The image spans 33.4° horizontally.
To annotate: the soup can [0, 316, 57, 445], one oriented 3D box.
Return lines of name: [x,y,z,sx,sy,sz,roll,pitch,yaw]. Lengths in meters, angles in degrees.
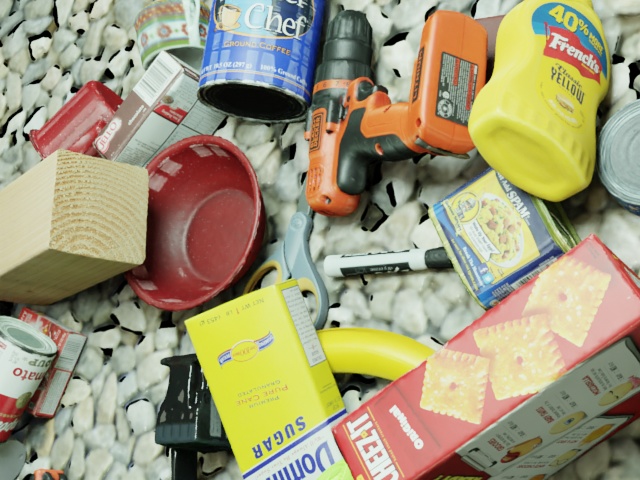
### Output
soup can: [-0.299,0.131,0.998,0.069,0.068,0.102,35,98,34]

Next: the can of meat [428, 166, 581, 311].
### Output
can of meat: [0.141,-0.006,0.806,0.084,0.057,0.102,-35,60,21]

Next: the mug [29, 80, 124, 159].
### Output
mug: [-0.222,-0.099,1.032,0.081,0.117,0.093,-43,98,9]

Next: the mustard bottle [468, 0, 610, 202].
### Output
mustard bottle: [0.171,-0.126,0.790,0.058,0.096,0.191,-35,27,48]

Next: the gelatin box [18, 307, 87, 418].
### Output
gelatin box: [-0.278,0.120,1.047,0.073,0.030,0.089,22,88,35]

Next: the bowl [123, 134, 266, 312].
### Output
bowl: [-0.104,-0.010,0.960,0.162,0.055,0.162,-10,71,32]

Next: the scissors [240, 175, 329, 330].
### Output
scissors: [-0.006,0.001,0.921,0.096,0.016,0.202,31,93,33]

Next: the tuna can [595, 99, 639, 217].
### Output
tuna can: [0.244,-0.060,0.770,0.086,0.033,0.086,-10,70,30]

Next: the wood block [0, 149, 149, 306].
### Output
wood block: [-0.247,-0.004,0.987,0.207,0.090,0.091,-21,63,50]

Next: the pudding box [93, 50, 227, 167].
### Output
pudding box: [-0.143,-0.109,0.995,0.113,0.089,0.039,-49,58,10]

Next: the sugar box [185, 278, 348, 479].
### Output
sugar box: [-0.033,0.129,0.847,0.093,0.048,0.176,-23,84,25]

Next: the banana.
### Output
banana: [0.024,0.104,0.862,0.198,0.037,0.069,-14,92,31]

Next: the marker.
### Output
marker: [0.059,0.018,0.872,0.121,0.020,0.020,-5,73,31]

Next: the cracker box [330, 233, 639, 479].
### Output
cracker box: [0.137,0.102,0.711,0.214,0.164,0.072,-38,57,17]

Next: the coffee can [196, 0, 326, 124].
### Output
coffee can: [-0.049,-0.187,0.951,0.103,0.102,0.140,0,76,32]

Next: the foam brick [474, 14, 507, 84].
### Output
foam brick: [0.134,-0.132,0.850,0.053,0.051,0.078,1,76,33]

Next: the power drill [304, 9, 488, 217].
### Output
power drill: [0.055,-0.119,0.855,0.188,0.057,0.184,-15,67,59]

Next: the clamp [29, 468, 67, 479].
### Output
clamp: [-0.242,0.315,0.963,0.165,0.036,0.210,-4,74,30]
